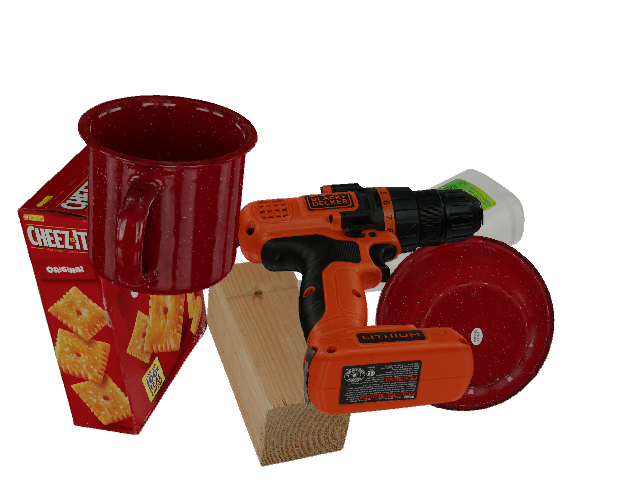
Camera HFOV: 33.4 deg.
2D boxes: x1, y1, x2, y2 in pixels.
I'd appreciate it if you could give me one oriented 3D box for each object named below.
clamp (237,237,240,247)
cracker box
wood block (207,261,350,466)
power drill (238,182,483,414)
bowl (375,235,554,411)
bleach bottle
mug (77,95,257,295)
[{"bbox_3d":[-0.144,0.022,1.245,0.120,0.039,0.171,-8,37,21],"label":"clamp"},{"bbox_3d":[-0.164,0.029,0.905,0.072,0.214,0.164,6,33,16],"label":"cracker box"},{"bbox_3d":[-0.047,0.121,1.112,0.090,0.090,0.206,-8,42,-18],"label":"wood block"},{"bbox_3d":[0.043,0.030,0.733,0.184,0.057,0.188,-6,38,-8],"label":"power drill"},{"bbox_3d":[0.130,0.078,0.933,0.162,0.162,0.055,0,7,-1],"label":"bowl"},{"bbox_3d":[0.092,0.008,1.148,0.250,0.068,0.103,-26,43,-23],"label":"bleach bottle"},{"bbox_3d":[-0.085,-0.018,0.563,0.093,0.081,0.117,8,28,1],"label":"mug"}]
